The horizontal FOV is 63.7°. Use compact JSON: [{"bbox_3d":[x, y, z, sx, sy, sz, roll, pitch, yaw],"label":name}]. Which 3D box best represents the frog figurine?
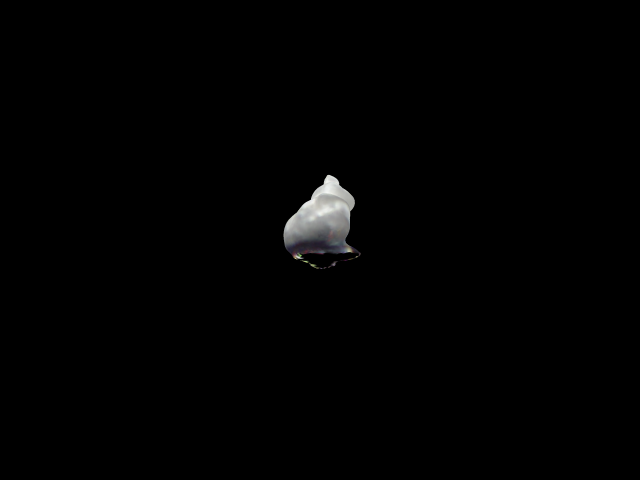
[{"bbox_3d":[0.003,-0.043,0.850,0.122,0.162,0.135,6,-22,-14],"label":"frog figurine"}]
